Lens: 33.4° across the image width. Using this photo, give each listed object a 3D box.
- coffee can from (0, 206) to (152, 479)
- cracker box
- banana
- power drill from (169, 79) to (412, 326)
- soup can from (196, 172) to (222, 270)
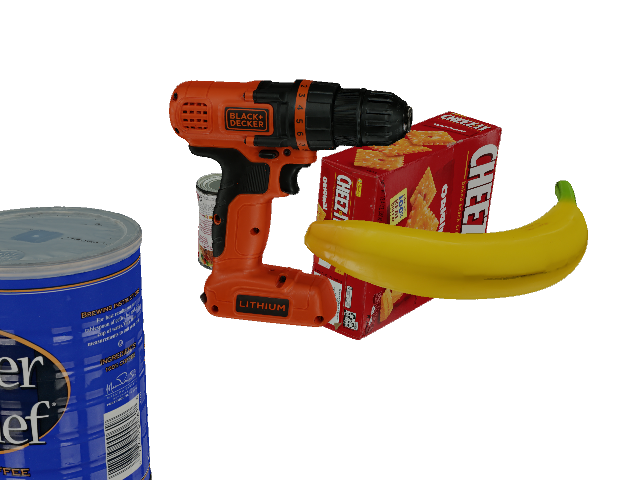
[{"bbox_3d":[-0.139,0.063,0.542,0.103,0.140,0.103,0,17,0],"label":"coffee can"},{"bbox_3d":[0.084,-0.019,1.015,0.072,0.164,0.213,23,30,34],"label":"cracker box"},{"bbox_3d":[0.087,0.005,0.604,0.197,0.037,0.070,-8,37,-32],"label":"banana"},{"bbox_3d":[-0.023,-0.031,0.819,0.184,0.188,0.057,5,17,14],"label":"power drill"},{"bbox_3d":[-0.115,-0.023,1.278,0.068,0.102,0.068,0,25,0],"label":"soup can"}]
